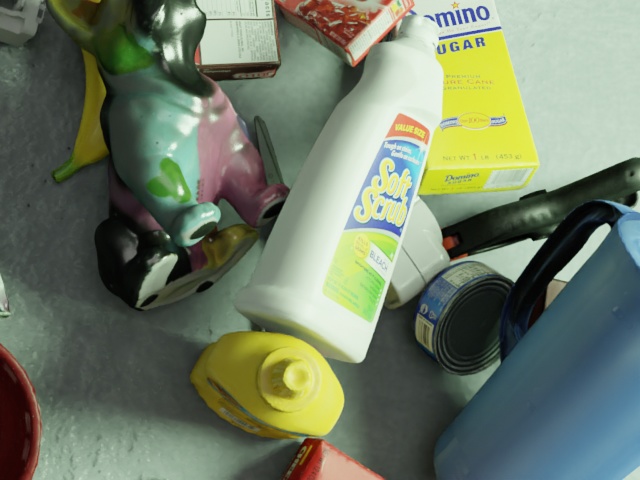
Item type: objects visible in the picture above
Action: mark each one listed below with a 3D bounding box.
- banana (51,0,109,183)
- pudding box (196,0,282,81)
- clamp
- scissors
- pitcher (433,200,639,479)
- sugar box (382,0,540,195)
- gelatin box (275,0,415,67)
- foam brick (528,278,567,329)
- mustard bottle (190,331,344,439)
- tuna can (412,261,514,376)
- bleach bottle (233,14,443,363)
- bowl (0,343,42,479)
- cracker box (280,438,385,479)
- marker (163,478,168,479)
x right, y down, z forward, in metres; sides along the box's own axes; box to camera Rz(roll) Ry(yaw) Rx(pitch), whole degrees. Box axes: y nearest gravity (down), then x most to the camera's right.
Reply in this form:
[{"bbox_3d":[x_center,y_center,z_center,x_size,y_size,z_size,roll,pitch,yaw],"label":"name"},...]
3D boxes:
[{"bbox_3d":[-0.180,-0.145,0.824,0.069,0.037,0.198,-4,81,-14],"label":"banana"},{"bbox_3d":[-0.091,-0.174,0.847,0.113,0.039,0.090,-4,80,-13],"label":"pudding box"},{"bbox_3d":[0.178,-0.023,0.832,0.171,0.120,0.039,-19,74,0],"label":"clamp"},{"bbox_3d":[-0.006,0.001,0.844,0.096,0.016,0.202,2,79,-13],"label":"scissors"},{"bbox_3d":[0.185,0.099,0.756,0.145,0.149,0.243,36,119,-2],"label":"pitcher"},{"bbox_3d":[0.107,-0.121,0.849,0.093,0.048,0.176,-3,64,-12],"label":"sugar box"},{"bbox_3d":[0.019,-0.191,0.853,0.073,0.030,0.089,-45,59,-6],"label":"gelatin box"},{"bbox_3d":[0.204,0.065,0.856,0.078,0.053,0.051,13,77,-9],"label":"foam brick"},{"bbox_3d":[-0.034,0.099,0.728,0.096,0.192,0.058,32,75,-5],"label":"mustard bottle"},{"bbox_3d":[0.114,0.060,0.825,0.086,0.034,0.086,-15,121,-27],"label":"tuna can"},{"bbox_3d":[0.028,-0.048,0.744,0.102,0.068,0.250,37,68,-48],"label":"bleach bottle"},{"bbox_3d":[-0.273,0.132,0.738,0.162,0.055,0.162,0,87,-10],"label":"bowl"},{"bbox_3d":[0.040,0.269,0.774,0.213,0.072,0.164,34,76,-4],"label":"cracker box"},{"bbox_3d":[-0.166,0.200,0.772,0.121,0.020,0.020,-15,83,-14],"label":"marker"}]
